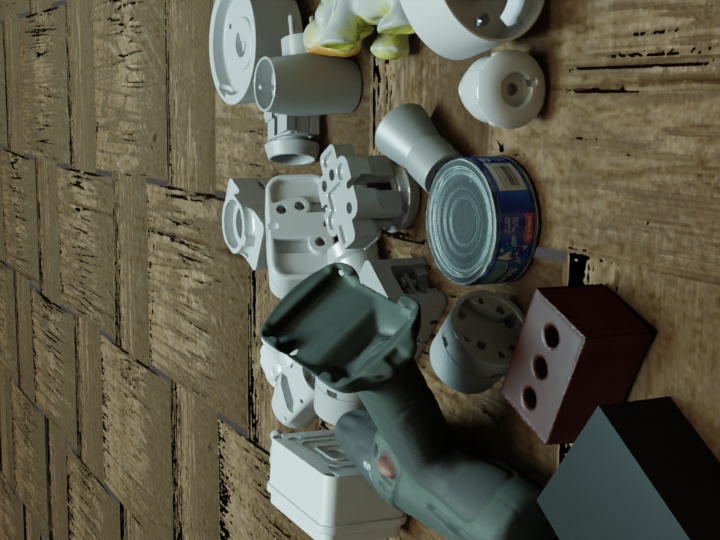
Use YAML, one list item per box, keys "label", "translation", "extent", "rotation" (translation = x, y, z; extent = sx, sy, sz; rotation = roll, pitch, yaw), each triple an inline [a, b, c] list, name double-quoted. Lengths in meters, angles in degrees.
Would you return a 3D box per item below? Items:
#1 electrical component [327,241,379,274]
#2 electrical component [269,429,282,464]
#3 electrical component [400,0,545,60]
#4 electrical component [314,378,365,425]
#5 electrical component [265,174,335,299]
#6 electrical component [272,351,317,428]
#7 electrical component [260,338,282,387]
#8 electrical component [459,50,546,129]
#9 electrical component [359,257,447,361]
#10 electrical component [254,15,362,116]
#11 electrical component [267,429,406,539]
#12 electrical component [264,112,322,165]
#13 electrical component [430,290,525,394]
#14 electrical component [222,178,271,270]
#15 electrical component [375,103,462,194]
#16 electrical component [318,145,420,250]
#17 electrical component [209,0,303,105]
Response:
- label: "electrical component"
  translation: [0.000, 0.000, 0.852]
  extent: [0.040, 0.040, 0.046]
  rotation: [-47, 59, 54]
- label: "electrical component"
  translation: [-0.069, 0.173, 1.007]
  extent: [0.061, 0.035, 0.035]
  rotation: [54, 139, 48]
- label: "electrical component"
  translation: [0.064, -0.179, 0.652]
  extent: [0.064, 0.099, 0.099]
  rotation: [1, 95, 56]
- label: "electrical component"
  translation: [-0.010, 0.094, 0.867]
  extent: [0.055, 0.055, 0.047]
  rotation: [48, 138, 49]
- label: "electrical component"
  translation: [-0.051, -0.025, 0.908]
  extent: [0.059, 0.054, 0.095]
  rotation: [104, 162, -66]
- label: "electrical component"
  translation: [-0.049, 0.089, 0.950]
  extent: [0.077, 0.043, 0.079]
  rotation: [-50, 51, 52]
- label: "electrical component"
  translation: [-0.078, 0.082, 1.011]
  extent: [0.061, 0.035, 0.035]
  rotation: [57, 140, 46]
- label: "electrical component"
  translation: [0.084, -0.114, 0.678]
  extent: [0.062, 0.048, 0.048]
  rotation: [-157, 66, -67]
- label: "electrical component"
  translation: [0.017, 0.038, 0.807]
  extent: [0.050, 0.056, 0.089]
  rotation: [63, 144, 36]
- label: "electrical component"
  translation: [-0.044, -0.167, 0.870]
  extent: [0.043, 0.077, 0.079]
  rotation: [-10, 84, 62]
- label: "electrical component"
  translation: [-0.020, 0.174, 0.870]
  extent: [0.113, 0.078, 0.057]
  rotation: [19, 107, 60]
- label: "electrical component"
  translation: [-0.059, -0.123, 0.938]
  extent: [0.066, 0.048, 0.055]
  rotation: [-16, 72, 61]
- label: "electrical component"
  translation: [0.077, 0.049, 0.701]
  extent: [0.047, 0.055, 0.055]
  rotation: [-60, 43, 51]
- label: "electrical component"
  translation: [-0.092, -0.044, 0.997]
  extent: [0.089, 0.056, 0.050]
  rotation: [52, 137, 46]
- label: "electrical component"
  translation: [0.045, -0.082, 0.756]
  extent: [0.065, 0.044, 0.044]
  rotation: [52, 137, 39]
- label: "electrical component"
  translation: [0.008, -0.056, 0.810]
  extent: [0.058, 0.057, 0.078]
  rotation: [-41, 58, 56]
- label: "electrical component"
  translation: [-0.088, -0.202, 0.963]
  extent: [0.108, 0.060, 0.108]
  rotation: [13, 105, 60]
